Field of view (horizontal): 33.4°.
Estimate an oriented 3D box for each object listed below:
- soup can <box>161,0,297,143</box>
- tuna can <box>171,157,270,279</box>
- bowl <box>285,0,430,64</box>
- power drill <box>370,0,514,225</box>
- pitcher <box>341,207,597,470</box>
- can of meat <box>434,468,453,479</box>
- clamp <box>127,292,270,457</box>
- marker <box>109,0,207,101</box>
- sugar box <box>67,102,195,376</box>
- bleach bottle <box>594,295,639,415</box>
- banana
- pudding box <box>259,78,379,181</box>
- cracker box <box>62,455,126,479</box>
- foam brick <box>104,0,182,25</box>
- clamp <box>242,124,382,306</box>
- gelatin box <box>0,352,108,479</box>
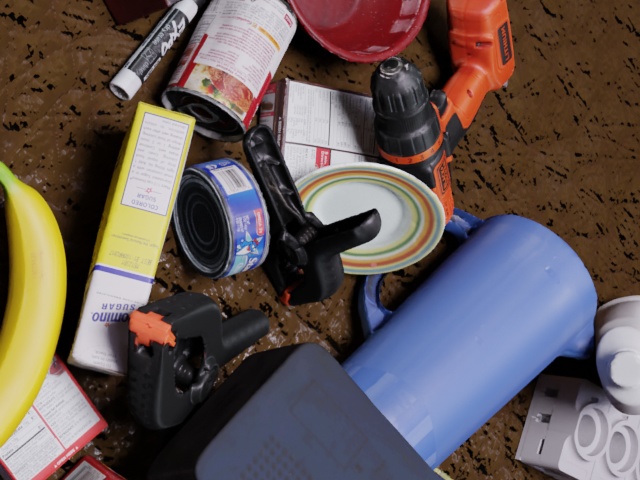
[{"bbox_3d":[-0.067,-0.133,0.797,0.068,0.069,0.102,36,68,-31],"label":"soup can"},{"bbox_3d":[-0.074,-0.015,0.778,0.033,0.086,0.086,-17,99,-35],"label":"tuna can"},{"bbox_3d":[0.015,-0.221,0.866,0.161,0.055,0.162,1,89,-37],"label":"bowl"},{"bbox_3d":[0.100,-0.125,0.883,0.187,0.057,0.184,-60,152,-28],"label":"power drill"},{"bbox_3d":[0.103,0.087,0.891,0.242,0.149,0.145,-38,125,-30],"label":"pitcher"},{"bbox_3d":[0.076,0.233,0.886,0.102,0.057,0.083,37,59,10],"label":"can of meat"},{"bbox_3d":[-0.094,0.102,0.729,0.210,0.036,0.164,62,50,-70],"label":"clamp"},{"bbox_3d":[-0.114,-0.153,0.791,0.020,0.020,0.121,45,64,-27],"label":"marker"},{"bbox_3d":[-0.131,0.003,0.728,0.048,0.093,0.176,17,78,-11],"label":"sugar box"},{"bbox_3d":[0.282,0.102,0.969,0.250,0.068,0.102,9,65,-71],"label":"bleach bottle"},{"bbox_3d":[-0.197,0.050,0.682,0.069,0.037,0.198,12,75,-38],"label":"banana"},{"bbox_3d":[0.004,-0.079,0.867,0.113,0.039,0.090,6,87,-39],"label":"pudding box"},{"bbox_3d":[-0.084,0.253,0.717,0.072,0.164,0.213,-47,116,-20],"label":"cracker box"},{"bbox_3d":[-0.118,-0.190,0.753,0.051,0.078,0.053,-37,112,-33],"label":"foam brick"},{"bbox_3d":[-0.005,0.001,0.791,0.039,0.120,0.171,-37,149,-23],"label":"clamp"},{"bbox_3d":[-0.198,0.114,0.717,0.073,0.030,0.089,-41,109,-30],"label":"gelatin box"}]
